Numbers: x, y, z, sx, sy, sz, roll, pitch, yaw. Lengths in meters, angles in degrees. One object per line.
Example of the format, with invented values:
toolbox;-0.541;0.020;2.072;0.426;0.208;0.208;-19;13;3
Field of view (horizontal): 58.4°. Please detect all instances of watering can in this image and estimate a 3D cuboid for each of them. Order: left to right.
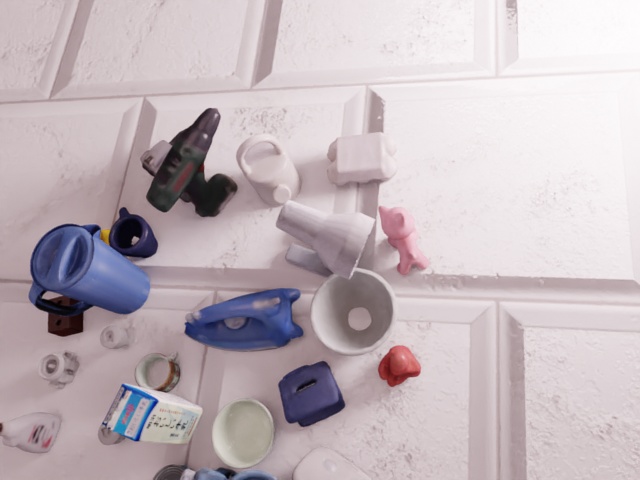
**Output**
watering can;-0.104;-0.149;1.179;0.172;0.194;0.101;37;81;24

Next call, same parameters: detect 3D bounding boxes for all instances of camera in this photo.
camera;-0.320;-0.183;1.296;0.143;0.101;0.137;38;82;24

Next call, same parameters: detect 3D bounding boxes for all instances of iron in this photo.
iron;-0.168;0.150;1.105;0.258;0.142;0.118;-10;67;10

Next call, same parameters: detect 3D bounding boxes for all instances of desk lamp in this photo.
desk lamp;0.010;0.004;1.080;0.202;0.214;0.118;20;75;20

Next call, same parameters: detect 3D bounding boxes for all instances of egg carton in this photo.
egg carton;0.089;-0.169;1.209;0.150;0.069;0.107;-6;68;12

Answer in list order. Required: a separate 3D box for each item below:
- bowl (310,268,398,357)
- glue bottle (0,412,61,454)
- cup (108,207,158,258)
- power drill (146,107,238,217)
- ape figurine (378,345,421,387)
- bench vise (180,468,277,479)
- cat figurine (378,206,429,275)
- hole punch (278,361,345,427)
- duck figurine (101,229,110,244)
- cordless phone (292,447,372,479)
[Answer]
bowl;0.068;0.143;1.087;0.167;0.075;0.167;-5;68;12
glue bottle;-0.573;0.368;1.100;0.037;0.173;0.078;7;71;16
cup;-0.400;-0.009;1.250;0.091;0.095;0.117;-26;65;3
power drill;-0.255;-0.142;1.204;0.075;0.209;0.230;32;79;23
ape figurine;0.142;0.223;1.028;0.077;0.092;0.076;9;71;17
bench vise;-0.151;0.442;0.942;0.207;0.220;0.121;-2;68;13
cat figurine;0.159;-0.009;1.102;0.067;0.118;0.127;-22;65;5
hole punch;-0.022;0.279;1.047;0.108;0.091;0.101;-26;65;3
duck figurine;-0.491;0.002;1.273;0.104;0.086;0.077;26;77;21
cordless phone;0.016;0.408;0.935;0.147;0.185;0.094;27;77;22
